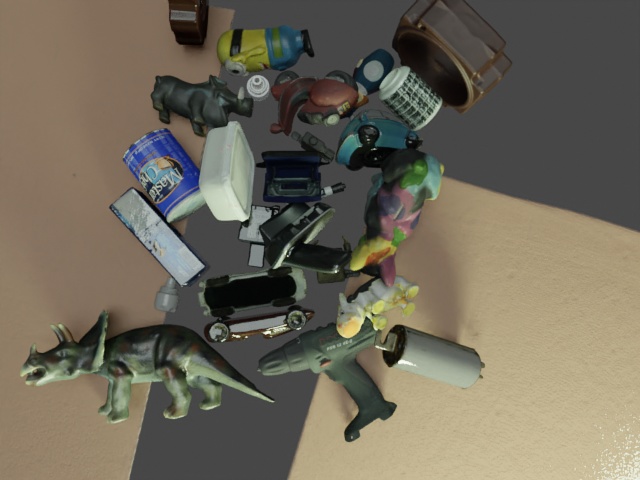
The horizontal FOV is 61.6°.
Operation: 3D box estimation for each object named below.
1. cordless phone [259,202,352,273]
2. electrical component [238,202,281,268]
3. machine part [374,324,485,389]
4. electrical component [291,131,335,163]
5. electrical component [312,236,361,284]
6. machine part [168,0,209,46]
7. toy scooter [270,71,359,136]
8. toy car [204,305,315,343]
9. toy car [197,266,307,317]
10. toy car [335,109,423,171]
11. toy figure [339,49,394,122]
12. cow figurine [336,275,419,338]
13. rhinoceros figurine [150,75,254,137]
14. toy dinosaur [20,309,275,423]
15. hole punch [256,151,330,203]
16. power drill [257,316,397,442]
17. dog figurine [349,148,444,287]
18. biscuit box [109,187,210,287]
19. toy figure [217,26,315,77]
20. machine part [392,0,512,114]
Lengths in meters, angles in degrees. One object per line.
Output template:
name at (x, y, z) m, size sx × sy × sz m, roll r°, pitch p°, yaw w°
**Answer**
cordless phone at (-0.001, -0.003, 0.931) m, size 0.146 × 0.184 × 0.088 m, roll -40°, pitch 125°, yaw -33°
electrical component at (-0.117, -0.009, 1.007) m, size 0.075 × 0.048 × 0.119 m, roll 11°, pitch 83°, yaw -1°
machine part at (0.201, 0.210, 0.964) m, size 0.243 × 0.079 × 0.079 m, roll 20°, pitch 84°, yaw -22°
electrical component at (-0.014, -0.180, 1.017) m, size 0.094 × 0.063 × 0.021 m, roll 35°, pitch 85°, yaw 2°
electrical component at (0.021, 0.038, 1.013) m, size 0.102 × 0.045 × 0.078 m, roll -11°, pitch 114°, yaw -1°
machine part at (-0.236, -0.446, 0.978) m, size 0.056 × 0.179 × 0.179 m, roll 3°, pitch 85°, yaw -6°
toy scooter at (-0.024, -0.245, 0.987) m, size 0.184 × 0.075 × 0.135 m, roll 13°, pitch 66°, yaw 27°
toy car at (-0.108, 0.154, 0.974) m, size 0.202 × 0.089 × 0.053 m, roll -7°, pitch 86°, yaw -5°
toy car at (-0.126, 0.094, 0.995) m, size 0.202 × 0.056 × 0.073 m, roll -9°, pitch 92°, yaw -2°
toy car at (0.106, -0.195, 1.008) m, size 0.162 × 0.109 × 0.103 m, roll -2°, pitch 64°, yaw -15°
toy figure at (0.079, -0.297, 1.036) m, size 0.064 × 0.057 × 0.154 m, roll 38°, pitch 86°, yaw 23°
cow figurine at (0.086, 0.110, 0.964) m, size 0.167 × 0.098 × 0.068 m, roll -19°, pitch 125°, yaw -27°
rhinoceros figurine at (-0.222, -0.258, 1.014) m, size 0.190 × 0.073 × 0.112 m, roll 13°, pitch 74°, yaw 0°
toy dinosaur at (-0.290, 0.213, 0.952) m, size 0.405 × 0.131 × 0.192 m, roll -3°, pitch 86°, yaw -9°
hole punch at (-0.050, -0.111, 0.984) m, size 0.142 × 0.116 × 0.092 m, roll -4°, pitch 91°, yaw 0°
power drill at (0.028, 0.256, 0.983) m, size 0.232 × 0.086 × 0.207 m, roll -28°, pitch 80°, yaw -7°
dog figurine at (0.128, -0.032, 0.953) m, size 0.108 × 0.191 × 0.219 m, roll 24°, pitch 63°, yaw -7°
biscuit box at (-0.292, -0.003, 0.990) m, size 0.059 × 0.063 × 0.202 m, roll -43°, pitch 89°, yaw -6°
toy figure at (-0.105, -0.362, 1.020) m, size 0.180 × 0.082 × 0.089 m, roll -12°, pitch 67°, yaw 4°
machine part at (0.230, -0.334, 0.972) m, size 0.087 × 0.201 × 0.201 m, roll -44°, pitch 89°, yaw -3°
